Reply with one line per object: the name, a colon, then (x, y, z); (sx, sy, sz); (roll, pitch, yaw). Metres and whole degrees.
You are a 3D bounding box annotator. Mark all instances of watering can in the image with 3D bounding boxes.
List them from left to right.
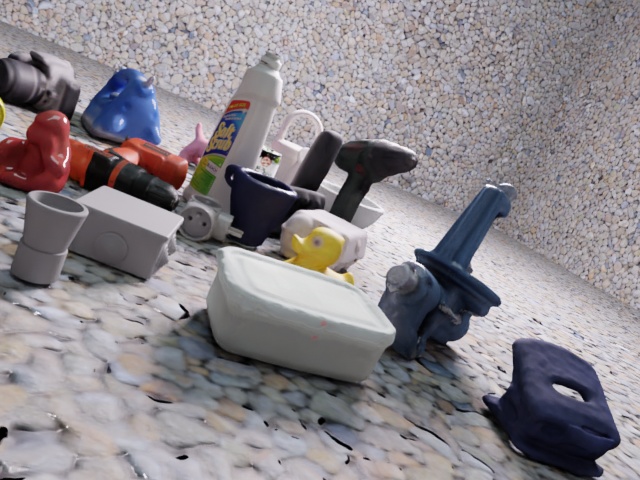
watering can: (-0.053, -0.175, 1.201); (0.101, 0.194, 0.172); (13, 17, -44)

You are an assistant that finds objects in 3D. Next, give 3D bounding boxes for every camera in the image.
camera: (-0.513, -0.287, 1.003); (0.142, 0.101, 0.137); (29, 13, 21)

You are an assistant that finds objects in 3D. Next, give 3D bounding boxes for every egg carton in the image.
egg carton: (0.008, 0.003, 0.850); (0.107, 0.069, 0.151); (28, 12, 16)

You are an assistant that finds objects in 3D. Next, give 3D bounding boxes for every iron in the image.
iron: (-0.376, -0.267, 1.089); (0.119, 0.141, 0.257); (14, 16, -41)

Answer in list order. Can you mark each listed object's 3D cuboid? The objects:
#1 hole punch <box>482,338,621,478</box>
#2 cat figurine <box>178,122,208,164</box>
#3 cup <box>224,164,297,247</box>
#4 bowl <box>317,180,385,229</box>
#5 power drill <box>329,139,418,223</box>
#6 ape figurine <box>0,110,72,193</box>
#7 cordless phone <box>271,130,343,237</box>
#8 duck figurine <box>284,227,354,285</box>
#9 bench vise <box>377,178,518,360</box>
hole punch: (0.233, 0.161, 0.558); (0.109, 0.091, 0.101); (22, 12, -13)
cat figurine: (-0.205, -0.190, 1.150); (0.127, 0.118, 0.067); (28, 12, 15)
cup: (-0.099, -0.046, 0.789); (0.117, 0.095, 0.092); (30, 13, 26)
bowl: (0.047, -0.064, 1.209); (0.167, 0.075, 0.167); (23, 12, -5)
power drill: (0.074, -0.089, 1.044); (0.076, 0.208, 0.229); (17, 14, -30)
ape figurine: (-0.301, -0.097, 0.620); (0.077, 0.092, 0.076); (30, 13, 26)
cordless phone: (-0.043, -0.100, 0.915); (0.093, 0.185, 0.148); (32, 14, 32)
duck figurine: (0.001, 0.029, 0.685); (0.105, 0.086, 0.077); (19, 13, -22)
bench vise: (0.160, 0.032, 0.660); (0.121, 0.220, 0.208); (28, 12, 17)
